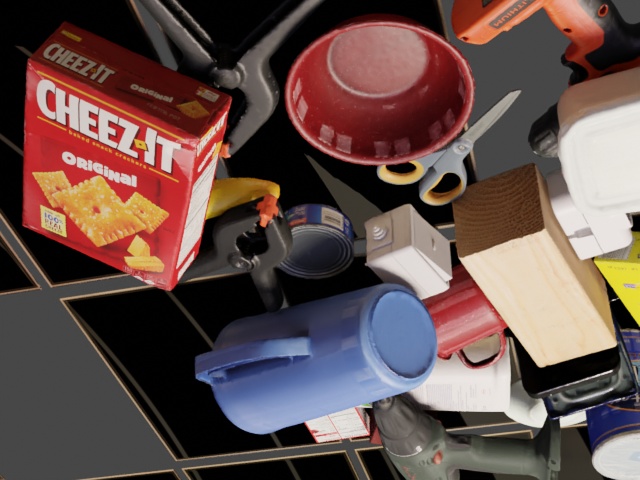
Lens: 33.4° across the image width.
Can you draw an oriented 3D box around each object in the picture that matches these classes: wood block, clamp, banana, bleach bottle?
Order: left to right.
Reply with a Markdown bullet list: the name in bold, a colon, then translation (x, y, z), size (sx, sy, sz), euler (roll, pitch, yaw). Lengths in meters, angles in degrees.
- **banana**: translation (-0.133, -0.024, 1.074), size (0.198, 0.037, 0.069), euler (-27, 148, 30)
- **clamp**: translation (-0.090, -0.156, 0.917), size (0.164, 0.036, 0.210), euler (9, 139, -7)
- **clamp**: translation (-0.066, 0.017, 1.069), size (0.120, 0.039, 0.172), euler (20, 145, -20)
- **bleach bottle**: translation (0.095, 0.159, 1.256), size (0.251, 0.068, 0.102), euler (-2, 140, 8)
- **wood block**: translation (0.218, 0.030, 1.078), size (0.090, 0.091, 0.206), euler (-20, 135, 22)

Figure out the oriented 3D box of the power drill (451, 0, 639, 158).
- **power drill**: translation (0.201, -0.158, 0.890), size (0.187, 0.057, 0.185), euler (27, 132, -29)

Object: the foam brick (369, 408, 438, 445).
- **foam brick**: translation (0.104, 0.224, 1.337), size (0.078, 0.053, 0.051), euler (7, 139, -4)

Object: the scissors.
- **scissors**: translation (0.109, -0.089, 0.970), size (0.096, 0.016, 0.202), euler (13, 152, -1)

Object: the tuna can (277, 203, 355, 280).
- **tuna can**: translation (-0.007, 0.001, 1.097), size (0.086, 0.033, 0.086), euler (1, 139, 1)

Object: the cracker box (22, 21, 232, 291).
- **cracker box**: translation (-0.181, -0.067, 0.962), size (0.164, 0.072, 0.214), euler (25, 139, 5)

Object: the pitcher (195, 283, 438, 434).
- **pitcher**: translation (-0.005, 0.122, 1.113), size (0.243, 0.149, 0.145), euler (-22, 110, 46)

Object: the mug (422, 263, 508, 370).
- **mug**: translation (0.155, 0.080, 1.129), size (0.082, 0.117, 0.093), euler (-28, 175, 23)

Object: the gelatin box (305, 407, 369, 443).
- **gelatin box**: translation (0.018, 0.219, 1.352), size (0.073, 0.030, 0.089), euler (-12, 138, 14)

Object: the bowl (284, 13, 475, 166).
- **bowl**: translation (0.050, -0.139, 0.916), size (0.162, 0.055, 0.162), euler (1, 139, 1)

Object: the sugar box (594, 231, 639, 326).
- **sugar box**: translation (0.365, 0.058, 1.115), size (0.094, 0.048, 0.176), euler (5, 147, 44)

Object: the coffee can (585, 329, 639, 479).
- **coffee can**: translation (0.352, 0.187, 1.216), size (0.103, 0.140, 0.103), euler (1, 139, 1)
